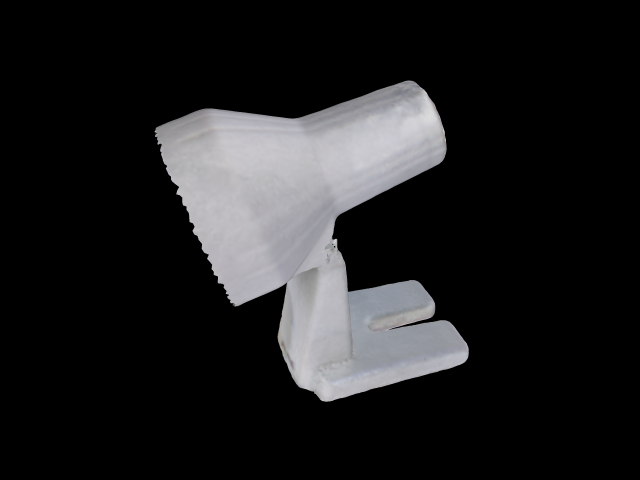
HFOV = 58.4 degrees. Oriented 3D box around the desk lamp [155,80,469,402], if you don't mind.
[{"bbox_3d":[0.004,0.001,0.400,0.203,0.214,0.117,-11,35,-15],"label":"desk lamp"}]
